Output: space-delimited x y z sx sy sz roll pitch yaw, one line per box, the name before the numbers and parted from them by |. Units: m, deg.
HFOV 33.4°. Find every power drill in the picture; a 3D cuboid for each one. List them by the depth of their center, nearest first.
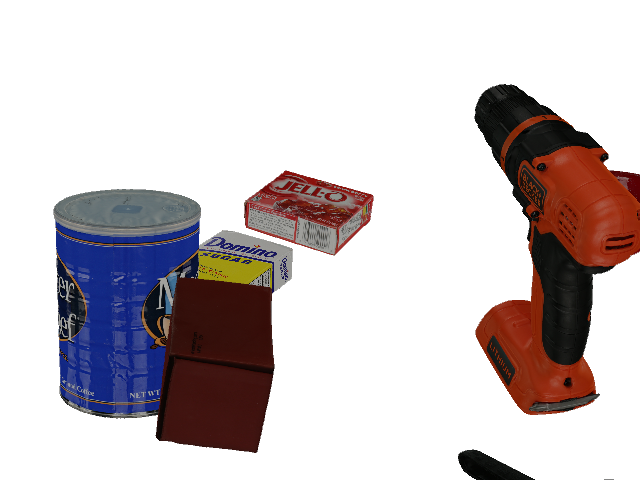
power drill | 0.144 0.007 0.714 0.057 0.188 0.184 -9 35 -11

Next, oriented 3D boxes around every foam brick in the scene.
foam brick | -0.053 0.061 0.544 0.053 0.051 0.078 8 27 -7

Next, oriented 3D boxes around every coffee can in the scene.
coffee can | -0.139 0.043 0.772 0.103 0.140 0.103 2 17 -1

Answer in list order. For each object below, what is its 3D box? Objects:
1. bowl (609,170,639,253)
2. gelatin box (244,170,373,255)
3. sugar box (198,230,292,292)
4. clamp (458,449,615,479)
bowl | 0.290 -0.023 1.108 0.162 0.055 0.162 -3 23 1
gelatin box | -0.010 -0.026 0.913 0.089 0.030 0.073 18 31 21
sugar box | -0.111 0.046 1.112 0.093 0.048 0.176 15 31 24
clamp | 0.194 0.239 0.860 0.210 0.036 0.164 1 34 24
